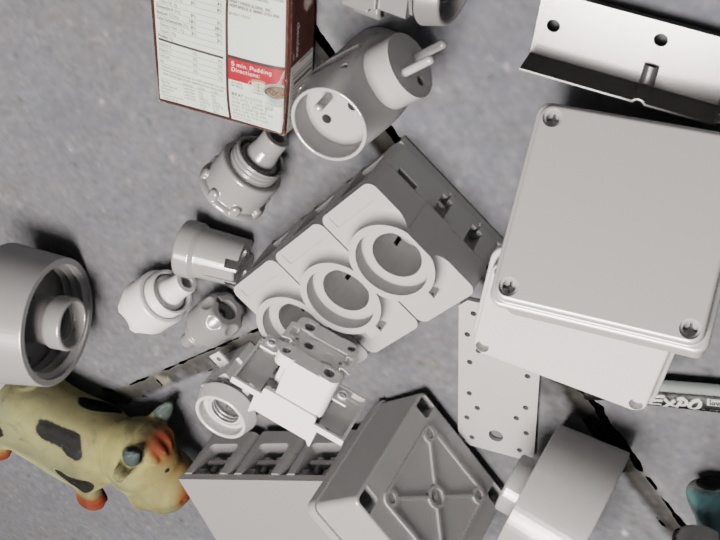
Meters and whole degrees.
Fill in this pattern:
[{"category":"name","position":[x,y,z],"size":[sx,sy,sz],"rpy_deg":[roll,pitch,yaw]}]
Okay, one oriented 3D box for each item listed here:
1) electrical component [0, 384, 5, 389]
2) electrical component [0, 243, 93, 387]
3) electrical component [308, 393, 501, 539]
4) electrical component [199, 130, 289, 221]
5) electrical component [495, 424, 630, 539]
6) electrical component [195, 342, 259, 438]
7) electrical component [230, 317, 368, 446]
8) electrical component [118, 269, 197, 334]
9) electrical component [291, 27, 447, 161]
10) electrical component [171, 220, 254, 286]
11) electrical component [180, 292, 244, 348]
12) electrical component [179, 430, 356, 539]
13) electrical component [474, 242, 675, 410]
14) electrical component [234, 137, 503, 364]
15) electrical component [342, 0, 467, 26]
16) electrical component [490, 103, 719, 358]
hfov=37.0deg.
[{"category":"electrical component","position":[-0.314,0.055,0.858],"size":[0.078,0.113,0.057],"rpy_deg":[15,134,18]},{"category":"electrical component","position":[-0.243,0.037,0.811],"size":[0.060,0.108,0.108],"rpy_deg":[8,129,16]},{"category":"electrical component","position":[0.034,0.161,0.751],"size":[0.056,0.108,0.108],"rpy_deg":[-21,113,44]},{"category":"electrical component","position":[-0.068,-0.064,0.675],"size":[0.048,0.048,0.062],"rpy_deg":[41,127,-6]},{"category":"electrical component","position":[0.124,0.152,0.701],"size":[0.060,0.108,0.108],"rpy_deg":[28,134,15]},{"category":"electrical component","position":[-0.091,0.092,0.804],"size":[0.048,0.055,0.066],"rpy_deg":[-29,108,41]},{"category":"electrical component","position":[-0.034,0.068,0.674],"size":[0.081,0.042,0.063],"rpy_deg":[29,132,4]},{"category":"electrical component","position":[-0.144,0.020,0.784],"size":[0.062,0.043,0.043],"rpy_deg":[-29,108,39]},{"category":"electrical component","position":[0.012,-0.102,0.576],"size":[0.079,0.077,0.043],"rpy_deg":[-20,114,38]},{"category":"electrical component","position":[-0.101,-0.010,0.740],"size":[0.046,0.040,0.040],"rpy_deg":[15,131,10]},{"category":"electrical component","position":[-0.113,0.041,0.790],"size":[0.035,0.035,0.061],"rpy_deg":[45,135,-10]},{"category":"electrical component","position":[-0.051,0.174,0.844],"size":[0.150,0.061,0.089],"rpy_deg":[-6,122,33]},{"category":"electrical component","position":[0.129,0.023,0.625],"size":[0.113,0.057,0.078],"rpy_deg":[20,133,14]},{"category":"electrical component","position":[0.000,0.000,0.675],"size":[0.089,0.061,0.150],"rpy_deg":[45,133,-10]},{"category":"electrical component","position":[0.026,-0.154,0.550],"size":[0.055,0.048,0.066],"rpy_deg":[25,134,20]},{"category":"electrical component","position":[0.134,-0.020,0.550],"size":[0.109,0.108,0.056],"rpy_deg":[13,174,19]}]
